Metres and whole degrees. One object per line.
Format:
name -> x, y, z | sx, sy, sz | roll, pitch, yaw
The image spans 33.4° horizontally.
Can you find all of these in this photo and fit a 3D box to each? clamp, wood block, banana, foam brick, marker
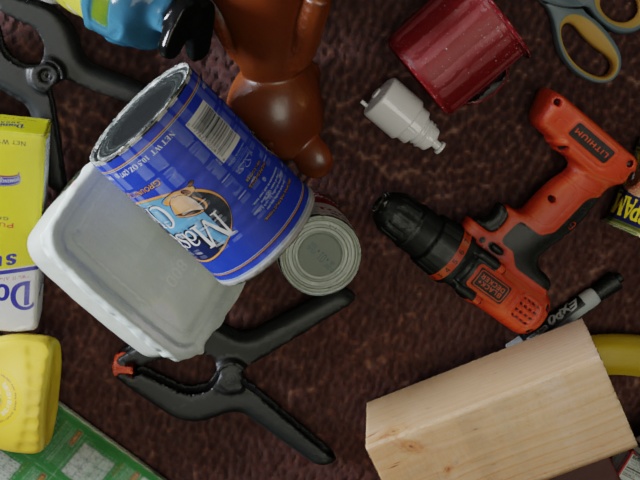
clamp -> -0.205, -0.135, 0.853 | 0.120, 0.039, 0.171 | -31, 111, -5
clamp -> -0.071, 0.104, 0.925 | 0.210, 0.036, 0.164 | 11, 101, -9
wood block -> 0.151, 0.158, 0.916 | 0.206, 0.091, 0.090 | -23, 105, 10
banana -> 0.282, 0.118, 0.969 | 0.197, 0.037, 0.070 | 15, 101, -10
foam brick -> 0.225, 0.212, 0.977 | 0.078, 0.051, 0.053 | -26, 103, 0
marker -> 0.222, 0.068, 0.960 | 0.121, 0.020, 0.020 | -35, 105, 2

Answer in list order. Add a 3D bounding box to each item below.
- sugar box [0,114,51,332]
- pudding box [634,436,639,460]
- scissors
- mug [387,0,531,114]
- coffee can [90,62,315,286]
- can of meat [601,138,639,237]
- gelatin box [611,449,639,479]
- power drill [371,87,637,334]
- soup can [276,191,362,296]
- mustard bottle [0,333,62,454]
sugar box -> -0.267, -0.013, 0.853 | 0.093, 0.048, 0.176 | 5, 113, -8
pudding box -> 0.348, 0.207, 0.967 | 0.090, 0.039, 0.113 | -33, 108, -2
scissors -> 0.200, -0.223, 0.892 | 0.096, 0.016, 0.201 | -39, 104, 1
mug -> 0.114, -0.151, 0.868 | 0.081, 0.093, 0.117 | -40, 141, 8
coffee can -> -0.087, -0.048, 0.806 | 0.103, 0.103, 0.140 | -43, 113, 4
can of meat -> 0.293, -0.039, 0.902 | 0.057, 0.102, 0.084 | 19, 98, -12
gelatin box -> 0.296, 0.243, 1.004 | 0.073, 0.030, 0.089 | 27, 96, -11
power drill -> 0.161, -0.034, 0.911 | 0.184, 0.057, 0.188 | 35, 100, -17
soup can -> -0.006, 0.001, 0.875 | 0.068, 0.102, 0.068 | -1, 103, -6
mustard bottle -> -0.315, 0.118, 0.882 | 0.191, 0.058, 0.096 | 7, 97, 0
